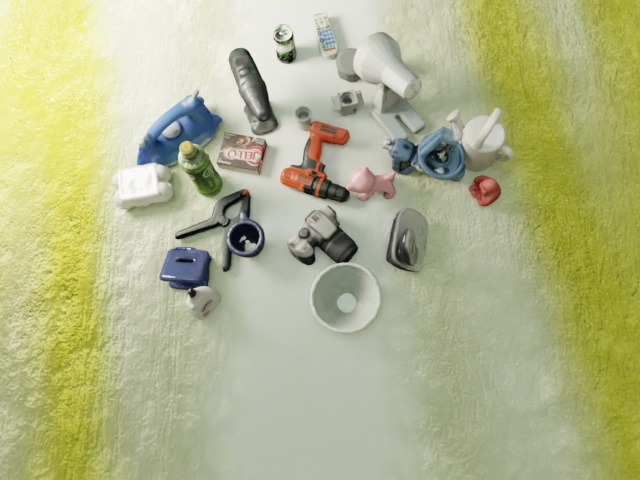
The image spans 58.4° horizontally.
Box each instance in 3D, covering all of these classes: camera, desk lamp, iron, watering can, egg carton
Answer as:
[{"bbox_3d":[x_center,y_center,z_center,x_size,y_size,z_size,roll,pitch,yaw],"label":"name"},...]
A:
[{"bbox_3d":[0.013,0.005,1.366,0.136,0.101,0.143,42,79,13],"label":"camera"},{"bbox_3d":[0.179,-0.378,1.414,0.118,0.213,0.203,-35,75,-8],"label":"desk lamp"},{"bbox_3d":[-0.379,-0.273,1.443,0.258,0.141,0.118,-41,76,-9],"label":"iron"},{"bbox_3d":[0.385,-0.250,1.378,0.172,0.194,0.101,13,74,6],"label":"watering can"},{"bbox_3d":[-0.446,-0.135,1.442,0.150,0.069,0.107,-12,73,-1],"label":"egg carton"}]

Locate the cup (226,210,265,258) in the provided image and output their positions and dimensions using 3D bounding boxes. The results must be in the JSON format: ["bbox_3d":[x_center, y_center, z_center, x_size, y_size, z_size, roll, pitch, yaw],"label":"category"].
[{"bbox_3d":[-0.174,-0.006,1.380,0.091,0.095,0.118,-9,73,0],"label":"cup"}]

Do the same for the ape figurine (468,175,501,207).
[{"bbox_3d":[0.407,-0.125,1.393,0.076,0.092,0.078,8,74,5],"label":"ape figurine"}]

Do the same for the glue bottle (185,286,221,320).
[{"bbox_3d":[-0.275,0.135,1.302,0.037,0.173,0.078,33,78,12],"label":"glue bottle"}]

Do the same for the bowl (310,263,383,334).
[{"bbox_3d":[0.061,0.141,1.338,0.167,0.075,0.167,-1,74,2],"label":"bowl"}]

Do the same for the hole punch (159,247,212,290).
[{"bbox_3d":[-0.321,0.064,1.367,0.108,0.091,0.101,3,74,3],"label":"hole punch"}]

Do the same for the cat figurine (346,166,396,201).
[{"bbox_3d":[0.124,-0.144,1.397,0.128,0.118,0.067,-8,73,0],"label":"cat figurine"}]

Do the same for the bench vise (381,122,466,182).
[{"bbox_3d":[0.253,-0.206,1.356,0.207,0.220,0.121,-2,73,2],"label":"bench vise"}]

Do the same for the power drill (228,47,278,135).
[{"bbox_3d":[-0.159,-0.351,1.422,0.075,0.208,0.229,-22,74,-4],"label":"power drill"}]

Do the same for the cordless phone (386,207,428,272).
[{"bbox_3d":[0.208,-0.013,1.320,0.094,0.185,0.147,7,74,5],"label":"cordless phone"}]
